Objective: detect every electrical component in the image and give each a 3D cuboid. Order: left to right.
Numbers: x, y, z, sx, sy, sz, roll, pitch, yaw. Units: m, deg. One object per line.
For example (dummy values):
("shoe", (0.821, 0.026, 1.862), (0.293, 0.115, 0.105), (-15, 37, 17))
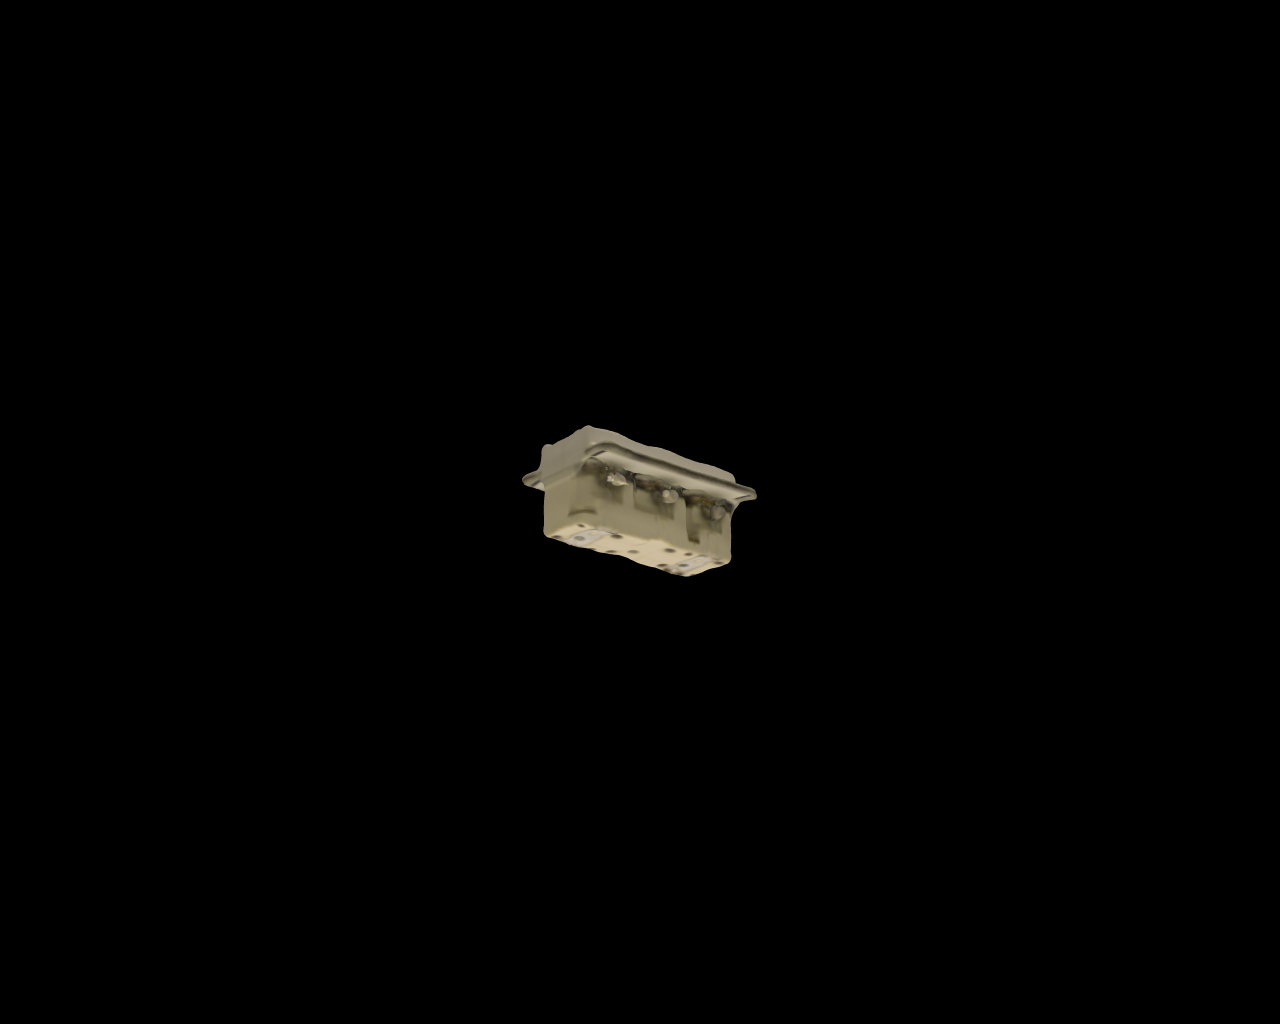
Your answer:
("electrical component", (0.001, -0.003, 0.650), (0.121, 0.063, 0.078), (17, -27, -38))
